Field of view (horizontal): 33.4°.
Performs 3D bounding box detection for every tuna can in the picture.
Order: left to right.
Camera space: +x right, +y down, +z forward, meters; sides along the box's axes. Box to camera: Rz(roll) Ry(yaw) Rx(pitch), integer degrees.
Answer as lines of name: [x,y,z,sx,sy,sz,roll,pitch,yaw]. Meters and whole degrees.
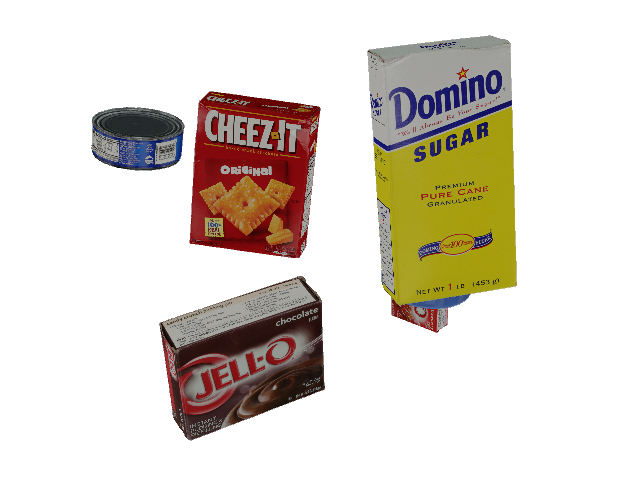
tuna can: [-0.172,-0.096,1.004,0.086,0.034,0.086,6,24,-3]

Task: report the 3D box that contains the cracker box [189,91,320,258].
cracker box: [-0.095,-0.090,1.511,0.164,0.214,0.072,9,21,7]

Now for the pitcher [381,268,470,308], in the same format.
pitcher: [0.128,-0.045,1.205,0.149,0.243,0.145,-6,27,-19]

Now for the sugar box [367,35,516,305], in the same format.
sugar box: [0.087,-0.049,0.746,0.093,0.176,0.048,-9,21,-11]

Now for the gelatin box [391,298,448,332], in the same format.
gelatin box: [0.127,0.065,1.366,0.073,0.089,0.030,19,33,36]

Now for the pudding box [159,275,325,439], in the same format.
pudding box: [-0.054,0.083,0.762,0.113,0.090,0.039,-20,43,-21]
